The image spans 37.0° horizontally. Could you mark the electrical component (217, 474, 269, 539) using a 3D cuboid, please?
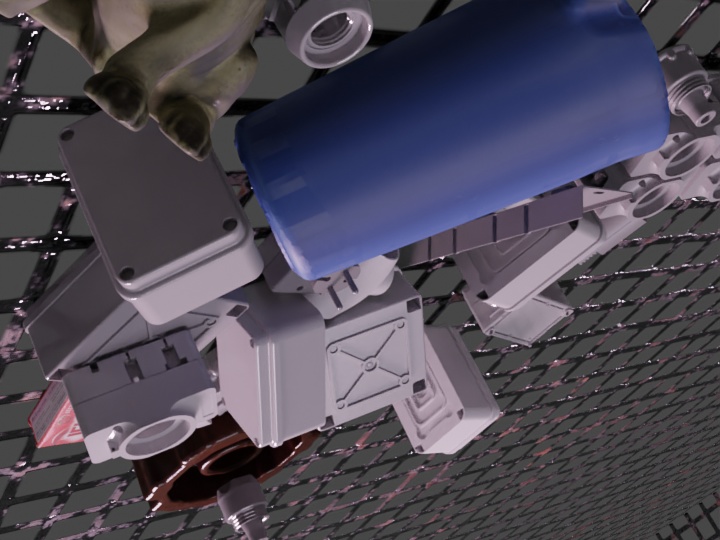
[{"bbox_3d":[-0.106,0.228,1.014,0.043,0.062,0.043,-23,156,-11],"label":"electrical component"}]

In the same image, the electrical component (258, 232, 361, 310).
[{"bbox_3d":[-0.024,-0.007,0.777,0.047,0.075,0.083,3,140,-47],"label":"electrical component"}]

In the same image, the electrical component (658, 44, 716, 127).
[{"bbox_3d":[0.248,-0.138,0.824,0.048,0.062,0.048,-23,154,-12],"label":"electrical component"}]

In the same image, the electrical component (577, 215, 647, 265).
[{"bbox_3d":[0.221,-0.037,1.000,0.081,0.043,0.043,-39,152,21],"label":"electrical component"}]

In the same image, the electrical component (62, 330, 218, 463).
[{"bbox_3d":[-0.145,0.089,0.722,0.089,0.055,0.050,-20,153,-16],"label":"electrical component"}]

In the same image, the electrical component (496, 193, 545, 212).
[{"bbox_3d":[0.099,-0.052,0.849,0.077,0.047,0.066,-35,153,23],"label":"electrical component"}]

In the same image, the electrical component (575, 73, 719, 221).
[{"bbox_3d":[0.285,-0.107,0.917,0.186,0.060,0.105,-13,150,-28],"label":"electrical component"}]

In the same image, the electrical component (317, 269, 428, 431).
[{"bbox_3d":[-0.003,0.065,0.908,0.109,0.056,0.108,-19,127,-18],"label":"electrical component"}]

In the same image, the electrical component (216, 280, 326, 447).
[{"bbox_3d":[-0.070,0.071,0.834,0.057,0.078,0.113,-18,126,-27],"label":"electrical component"}]

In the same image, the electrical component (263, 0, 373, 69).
[{"bbox_3d":[-0.023,-0.140,0.563,0.048,0.055,0.066,-12,149,-30],"label":"electrical component"}]

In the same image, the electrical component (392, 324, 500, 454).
[{"bbox_3d":[0.076,0.116,1.055,0.057,0.113,0.078,6,138,-45],"label":"electrical component"}]

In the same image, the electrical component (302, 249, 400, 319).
[{"bbox_3d":[0.000,0.000,0.850,0.077,0.044,0.079,-42,151,26],"label":"electrical component"}]

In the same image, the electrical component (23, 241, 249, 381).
[{"bbox_3d":[-0.152,0.028,0.738,0.109,0.056,0.109,-41,151,23],"label":"electrical component"}]

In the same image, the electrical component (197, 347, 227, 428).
[{"bbox_3d":[-0.126,0.100,0.907,0.055,0.048,0.066,-36,154,-3],"label":"electrical component"}]

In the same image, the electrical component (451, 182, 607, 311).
[{"bbox_3d":[0.139,-0.027,0.899,0.113,0.078,0.057,-41,149,23],"label":"electrical component"}]

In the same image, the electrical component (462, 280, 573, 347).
[{"bbox_3d":[0.145,0.025,1.027,0.062,0.061,0.096,-44,143,25],"label":"electrical component"}]

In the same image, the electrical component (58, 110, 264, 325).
[{"bbox_3d":[-0.111,-0.038,0.597,0.078,0.113,0.057,-26,157,-5],"label":"electrical component"}]
